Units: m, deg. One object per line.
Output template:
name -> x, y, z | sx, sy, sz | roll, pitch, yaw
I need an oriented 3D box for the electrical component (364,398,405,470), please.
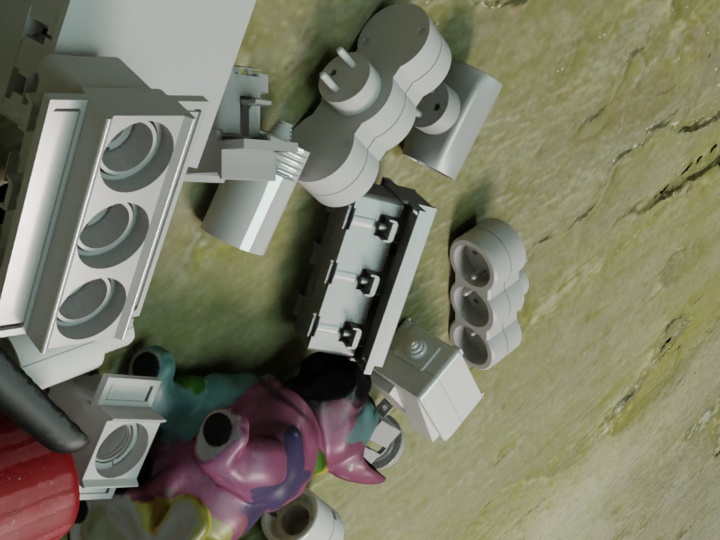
electrical component -> 0.006, 0.135, 0.876 | 0.066, 0.048, 0.055 | -47, 141, 2

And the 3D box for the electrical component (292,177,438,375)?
electrical component -> 0.000, 0.000, 0.756 | 0.063, 0.078, 0.121 | 12, 107, -22

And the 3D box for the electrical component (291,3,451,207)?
electrical component -> -0.002, -0.114, 0.690 | 0.138, 0.052, 0.074 | -56, 144, -5

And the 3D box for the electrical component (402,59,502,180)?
electrical component -> 0.057, -0.113, 0.768 | 0.079, 0.044, 0.077 | 20, 98, -54

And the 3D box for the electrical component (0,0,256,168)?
electrical component -> -0.107, -0.154, 0.530 | 0.105, 0.060, 0.186 | 7, 109, -52

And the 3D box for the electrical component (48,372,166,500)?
electrical component -> -0.157, 0.093, 0.638 | 0.042, 0.064, 0.081 | 14, 104, -55

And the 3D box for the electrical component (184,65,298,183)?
electrical component -> -0.078, -0.082, 0.609 | 0.042, 0.081, 0.063 | -2, 93, -50

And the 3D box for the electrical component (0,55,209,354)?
electrical component -> -0.126, -0.031, 0.489 | 0.079, 0.063, 0.121 | -8, 131, -45

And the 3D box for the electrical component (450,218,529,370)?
electrical component -> 0.120, 0.014, 0.924 | 0.074, 0.052, 0.138 | -33, 136, -32

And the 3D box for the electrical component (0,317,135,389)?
electrical component -> -0.165, 0.039, 0.609 | 0.081, 0.043, 0.043 | -21, 129, -41

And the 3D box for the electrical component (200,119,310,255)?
electrical component -> -0.063, -0.055, 0.666 | 0.043, 0.043, 0.081 | 16, 101, -53

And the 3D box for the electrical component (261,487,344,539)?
electrical component -> -0.047, 0.204, 0.856 | 0.055, 0.055, 0.047 | -49, 139, -14

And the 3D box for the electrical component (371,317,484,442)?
electrical component -> 0.051, 0.090, 0.887 | 0.061, 0.062, 0.096 | -49, 143, -15
